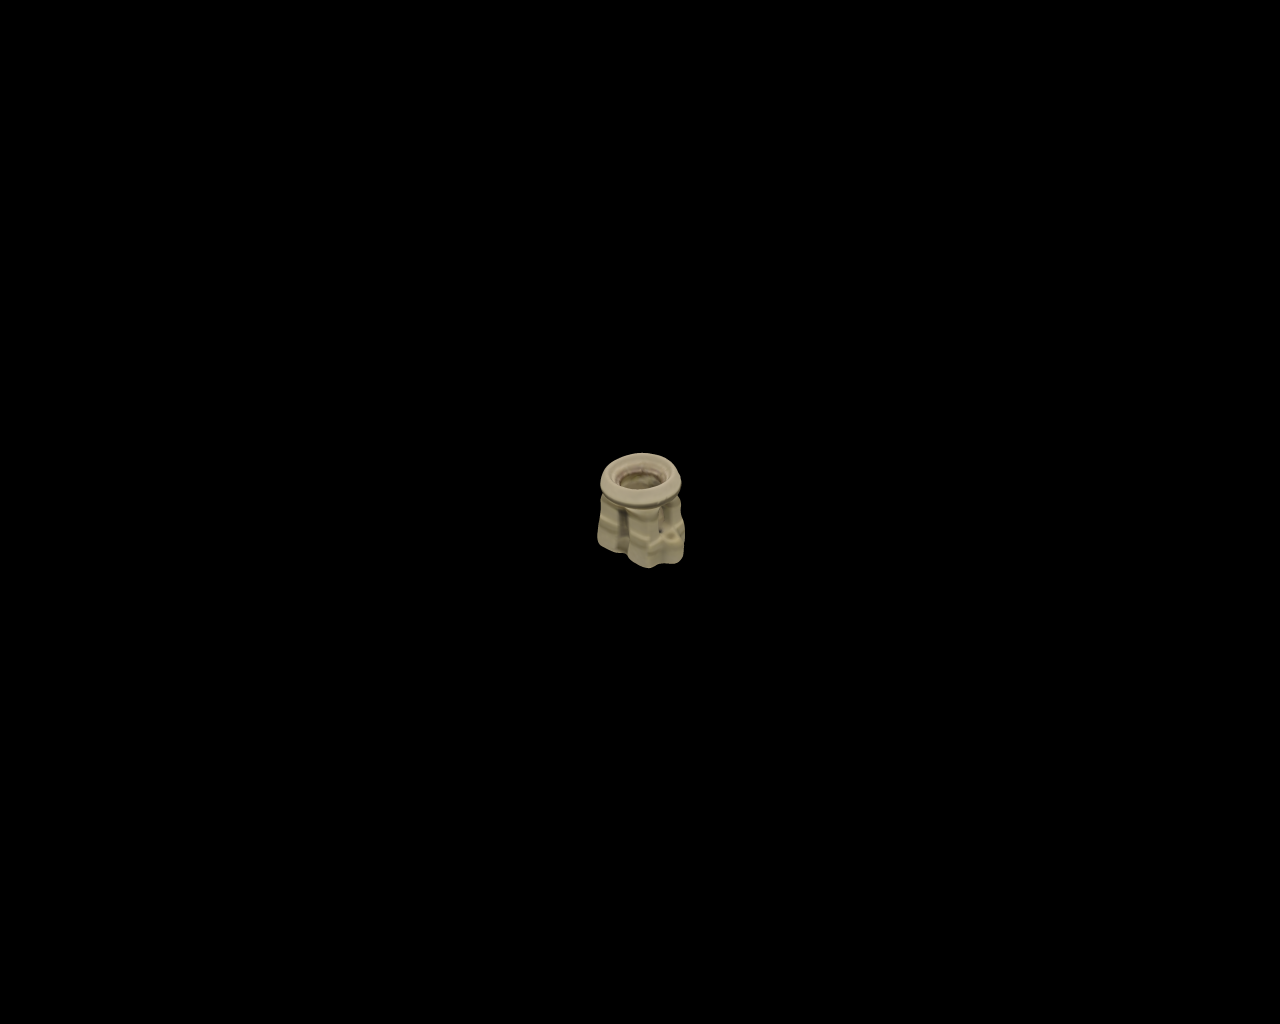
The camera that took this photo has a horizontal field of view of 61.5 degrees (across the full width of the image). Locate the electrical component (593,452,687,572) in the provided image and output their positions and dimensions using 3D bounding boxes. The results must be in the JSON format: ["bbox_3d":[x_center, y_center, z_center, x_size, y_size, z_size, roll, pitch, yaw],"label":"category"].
[{"bbox_3d":[0.001,-0.003,0.650,0.066,0.055,0.048,24,41,31],"label":"electrical component"}]
